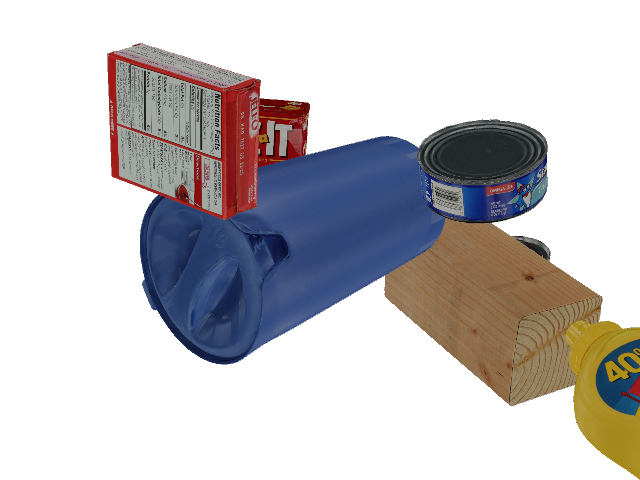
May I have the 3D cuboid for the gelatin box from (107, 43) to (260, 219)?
[{"bbox_3d":[-0.073,-0.059,0.573,0.089,0.073,0.030,20,32,31],"label":"gelatin box"}]

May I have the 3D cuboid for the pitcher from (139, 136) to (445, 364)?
[{"bbox_3d":[-0.019,-0.003,0.850,0.149,0.145,0.242,33,37,31],"label":"pitcher"}]

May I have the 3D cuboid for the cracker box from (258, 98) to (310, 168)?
[{"bbox_3d":[-0.103,-0.069,1.337,0.164,0.214,0.072,5,22,2],"label":"cracker box"}]

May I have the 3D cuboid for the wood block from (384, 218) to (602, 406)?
[{"bbox_3d":[0.151,0.051,0.984,0.090,0.090,0.206,-13,30,-25],"label":"wood block"}]

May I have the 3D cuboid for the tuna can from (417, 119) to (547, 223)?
[{"bbox_3d":[0.109,-0.047,0.714,0.086,0.034,0.086,-7,32,4],"label":"tuna can"}]

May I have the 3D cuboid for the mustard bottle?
[{"bbox_3d":[0.202,0.100,0.610,0.096,0.058,0.192,-17,32,-17],"label":"mustard bottle"}]

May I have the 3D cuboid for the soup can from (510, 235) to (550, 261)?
[{"bbox_3d":[0.217,0.055,1.189,0.068,0.102,0.068,0,28,0],"label":"soup can"}]
